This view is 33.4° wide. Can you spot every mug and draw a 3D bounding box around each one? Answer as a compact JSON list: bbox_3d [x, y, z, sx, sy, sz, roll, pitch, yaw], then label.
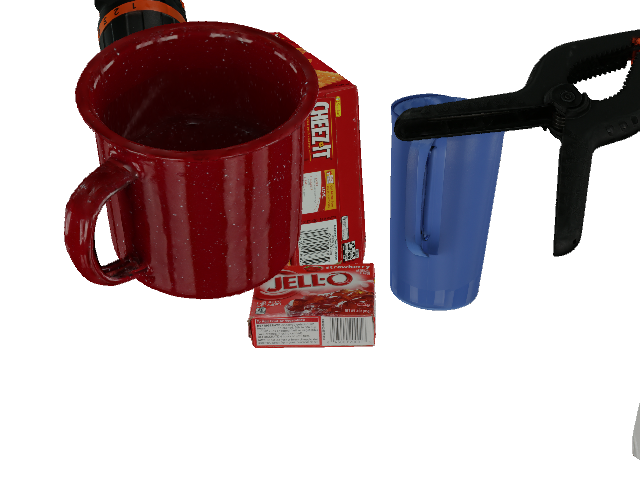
[{"bbox_3d":[-0.055,-0.024,0.428,0.093,0.081,0.117,26,48,24],"label":"mug"}]

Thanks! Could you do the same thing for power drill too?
[{"bbox_3d":[-0.099,-0.093,0.686,0.057,0.184,0.187,-8,-33,-1],"label":"power drill"}]

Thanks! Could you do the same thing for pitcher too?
[{"bbox_3d":[0.138,-0.041,1.250,0.149,0.243,0.145,-7,25,-21],"label":"pitcher"}]

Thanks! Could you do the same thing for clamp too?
[{"bbox_3d":[0.183,-0.085,0.779,0.209,0.165,0.036,-31,-31,-17],"label":"clamp"}]

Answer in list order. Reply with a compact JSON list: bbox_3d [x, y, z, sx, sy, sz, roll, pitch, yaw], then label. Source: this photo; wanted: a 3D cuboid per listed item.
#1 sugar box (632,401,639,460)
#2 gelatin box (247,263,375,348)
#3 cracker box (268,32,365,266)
[{"bbox_3d":[0.297,0.144,0.718,0.048,0.093,0.176,-15,29,-37],"label":"sugar box"},{"bbox_3d":[-0.005,0.046,0.770,0.089,0.030,0.073,-1,28,3],"label":"gelatin box"},{"bbox_3d":[-0.028,-0.083,0.953,0.072,0.164,0.214,-11,25,-15],"label":"cracker box"}]
